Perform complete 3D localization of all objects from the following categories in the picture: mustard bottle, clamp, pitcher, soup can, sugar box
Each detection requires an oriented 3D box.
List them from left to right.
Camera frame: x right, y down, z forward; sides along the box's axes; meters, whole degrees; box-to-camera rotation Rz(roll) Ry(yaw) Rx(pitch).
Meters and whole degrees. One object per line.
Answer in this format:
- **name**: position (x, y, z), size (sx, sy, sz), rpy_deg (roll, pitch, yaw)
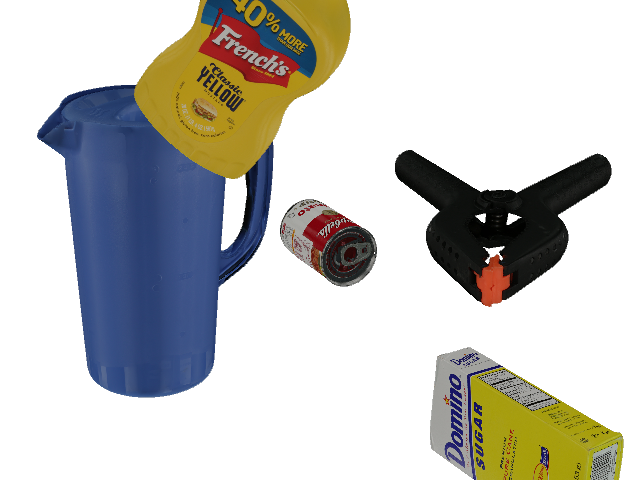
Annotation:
- **pitcher**: position (-0.130, -0.001, 0.874), size (0.149, 0.243, 0.144), rpy_deg (9, 23, 17)
- **mustard bottle**: position (-0.037, -0.128, 0.679), size (0.192, 0.096, 0.058), rpy_deg (-45, 6, 38)
- **soup can**: position (0.007, 0.001, 1.169), size (0.068, 0.068, 0.102), rpy_deg (0, 19, -30)
- **clamp**: position (0.116, -0.019, 0.757), size (0.165, 0.036, 0.209), rpy_deg (4, 28, 17)
- **sugar box**: position (0.159, 0.163, 0.861), size (0.048, 0.093, 0.176), rpy_deg (-11, 23, -34)
